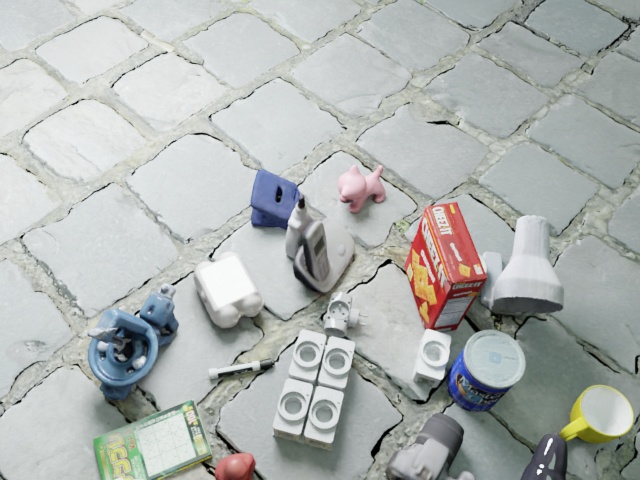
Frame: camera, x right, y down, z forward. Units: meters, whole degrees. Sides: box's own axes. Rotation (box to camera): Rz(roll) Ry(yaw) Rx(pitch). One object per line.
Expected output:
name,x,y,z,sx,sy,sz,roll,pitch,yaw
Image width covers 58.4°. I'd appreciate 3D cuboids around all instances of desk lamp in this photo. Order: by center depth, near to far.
desk lamp,0.376,0.065,1.081,0.118,0.213,0.203,9,57,3

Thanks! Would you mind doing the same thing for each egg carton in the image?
egg carton,-0.180,0.096,1.113,0.107,0.069,0.150,-25,62,-18

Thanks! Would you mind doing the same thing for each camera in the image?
camera,0.200,0.365,0.945,0.143,0.101,0.137,31,61,16

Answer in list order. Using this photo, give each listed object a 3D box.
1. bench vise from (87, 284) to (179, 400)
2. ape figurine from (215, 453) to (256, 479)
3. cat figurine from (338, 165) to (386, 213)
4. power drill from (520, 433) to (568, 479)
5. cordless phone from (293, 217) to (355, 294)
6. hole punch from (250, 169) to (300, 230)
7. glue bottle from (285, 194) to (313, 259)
bench vise,-0.330,0.149,0.981,0.121,0.220,0.207,8,57,2
ape figurine,-0.135,0.377,0.923,0.076,0.092,0.078,33,61,17
cat figurine,0.086,-0.121,1.240,0.128,0.118,0.067,-28,63,-19
power drill,0.296,0.418,0.853,0.075,0.208,0.230,20,58,10
cordless phone,0.010,0.004,1.115,0.094,0.185,0.148,25,59,12
hole punch,-0.095,-0.088,1.224,0.101,0.091,0.108,7,57,1
glue bottle,-0.039,-0.034,1.144,0.037,0.173,0.078,26,60,14
